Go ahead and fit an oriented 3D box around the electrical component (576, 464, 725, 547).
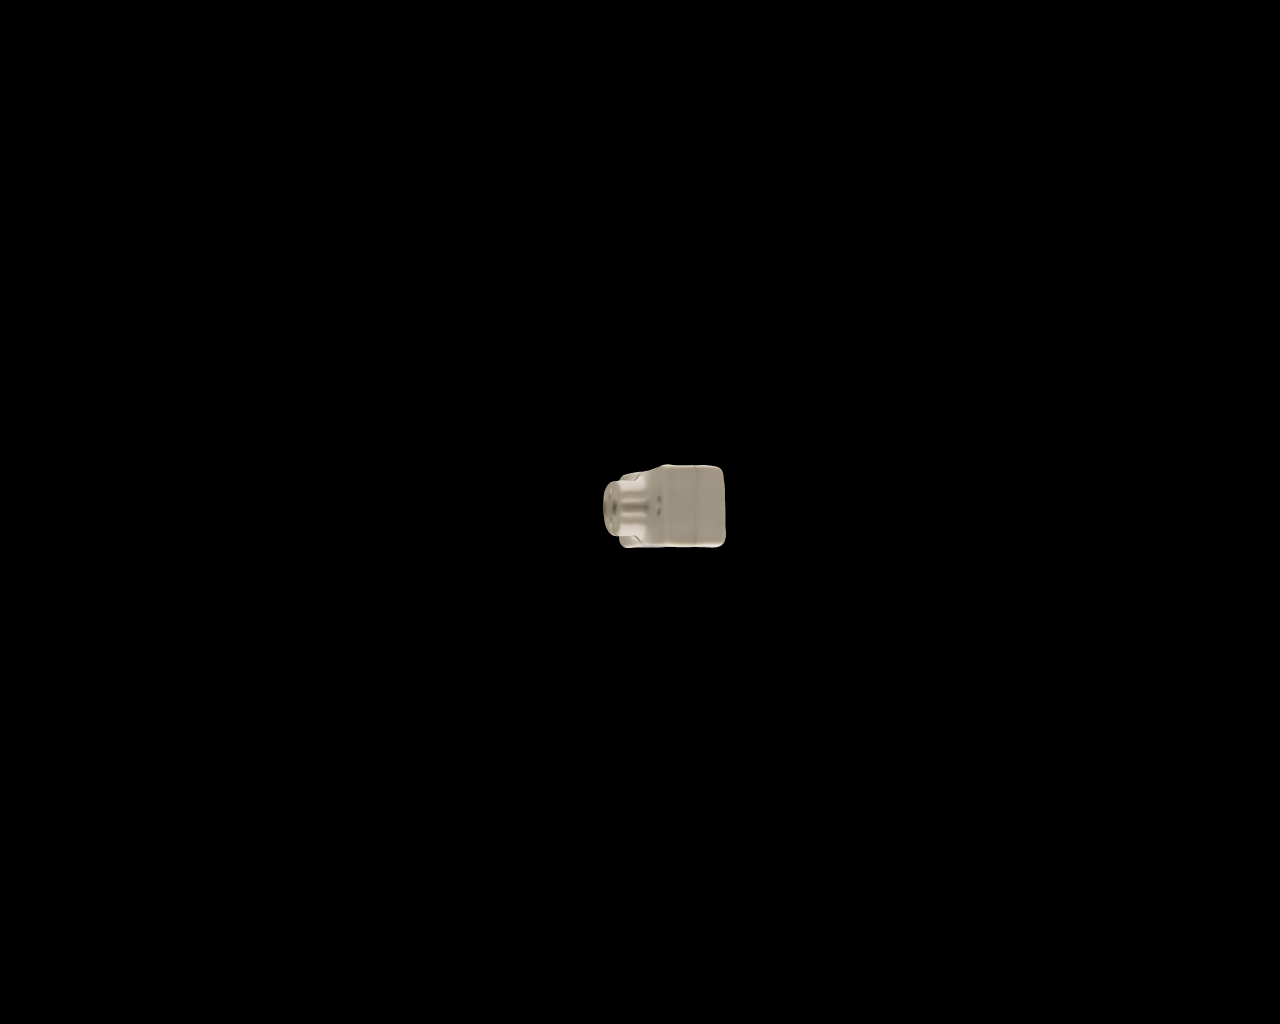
[{"bbox_3d":[0.001,-0.003,0.650,0.076,0.047,0.083,1,-2,-19],"label":"electrical component"}]
